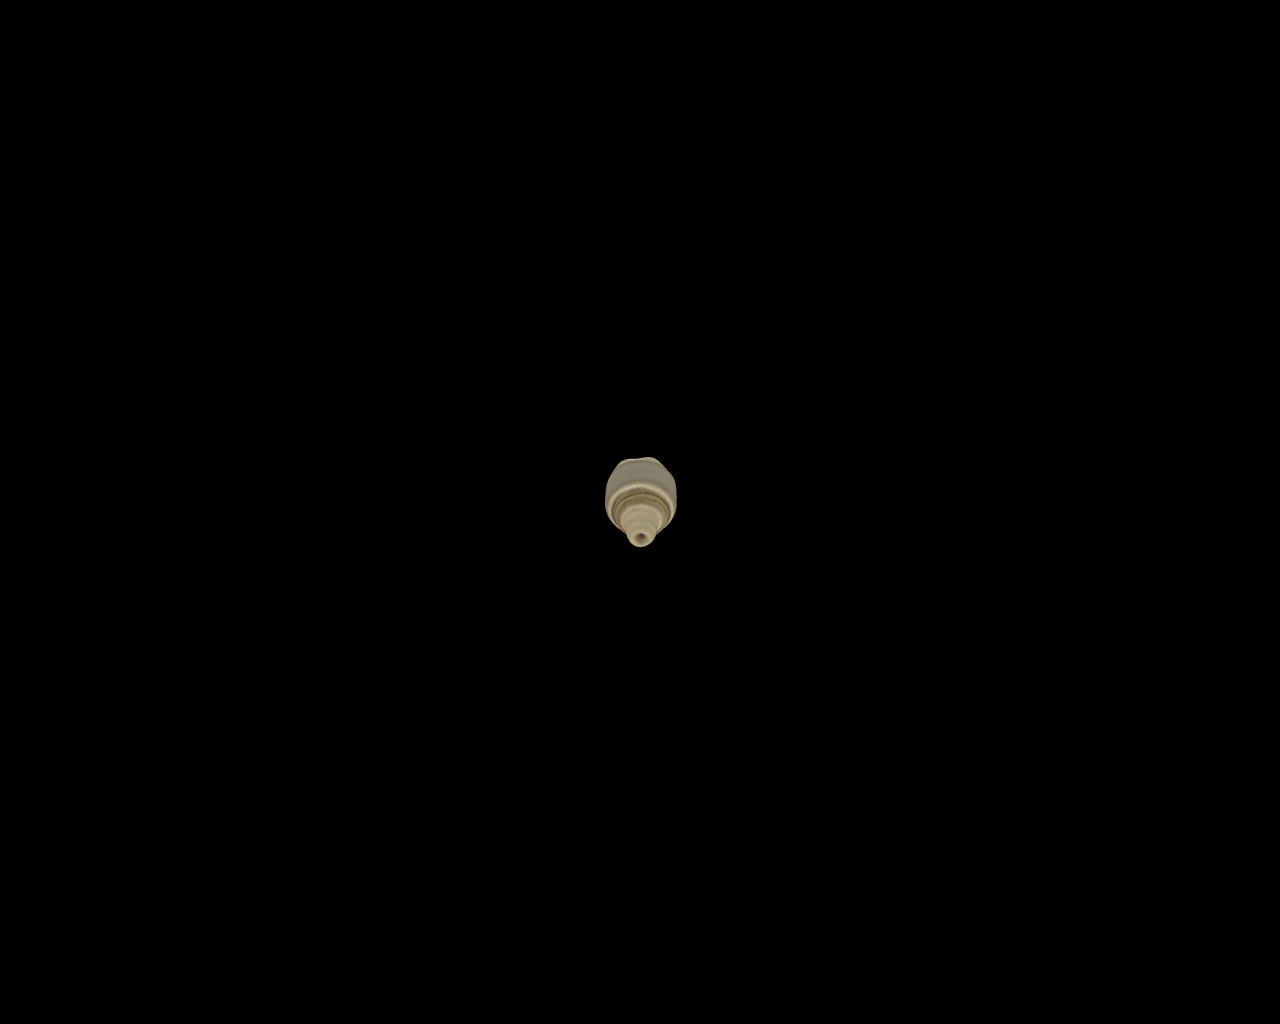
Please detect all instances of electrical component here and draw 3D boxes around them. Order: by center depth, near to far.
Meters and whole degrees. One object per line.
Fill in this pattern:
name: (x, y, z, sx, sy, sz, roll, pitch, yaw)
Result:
electrical component: (0.001, -0.003, 0.650, 0.043, 0.043, 0.062, 0, 38, 0)
